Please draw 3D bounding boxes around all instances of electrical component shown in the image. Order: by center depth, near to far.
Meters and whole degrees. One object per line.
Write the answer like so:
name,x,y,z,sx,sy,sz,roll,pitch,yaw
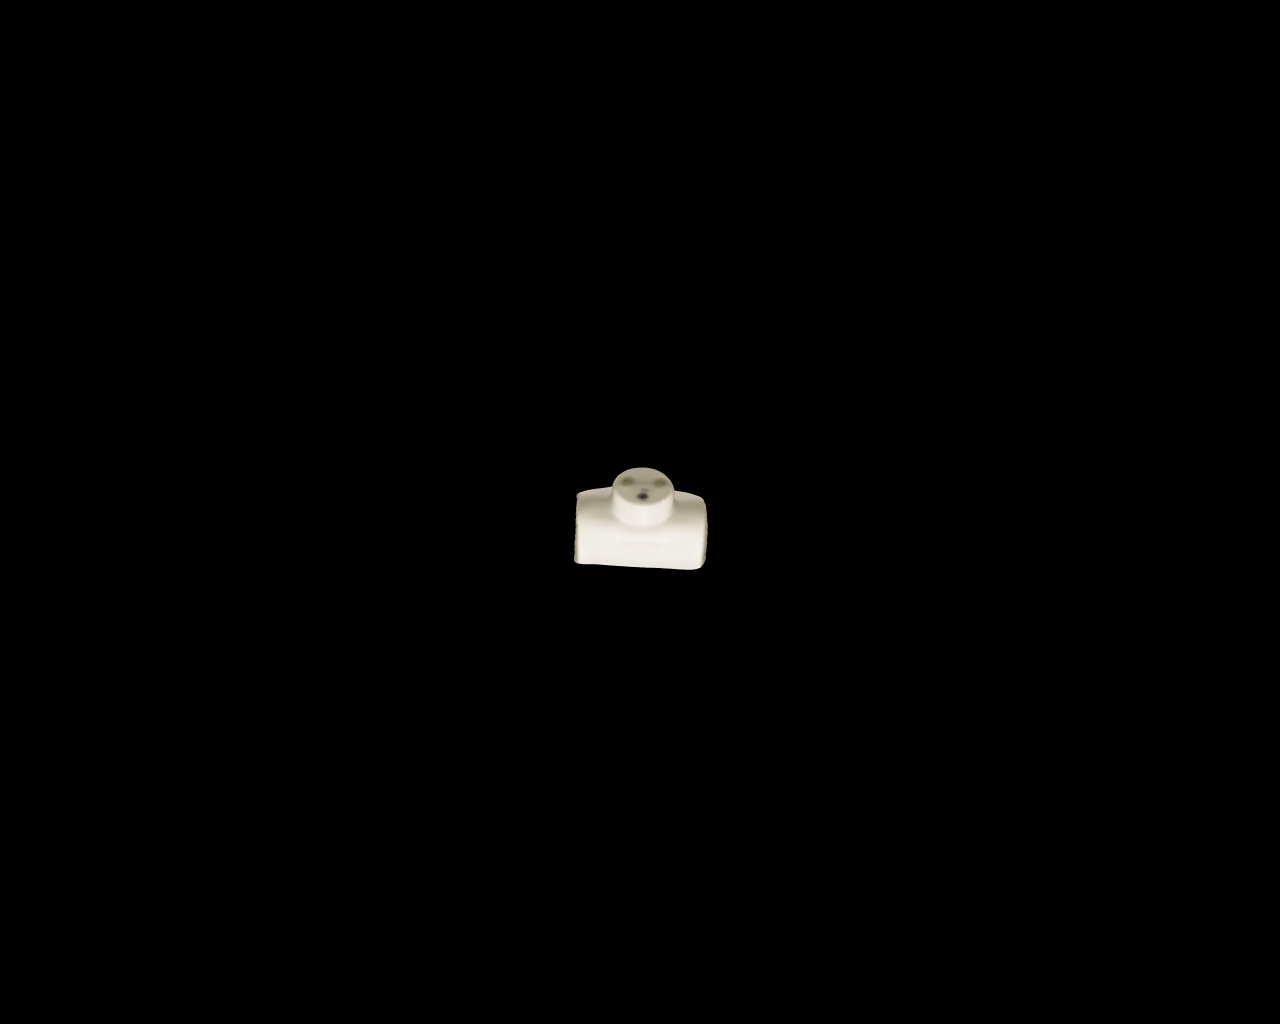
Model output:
electrical component,0.001,-0.003,0.650,0.077,0.079,0.043,2,40,-2
